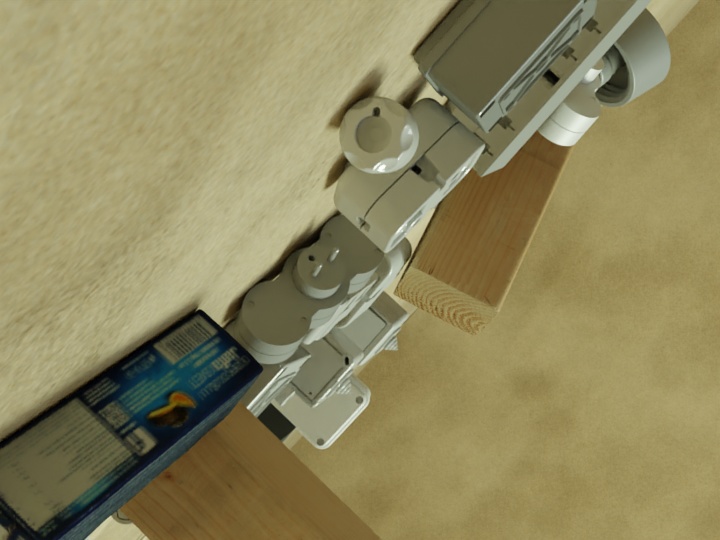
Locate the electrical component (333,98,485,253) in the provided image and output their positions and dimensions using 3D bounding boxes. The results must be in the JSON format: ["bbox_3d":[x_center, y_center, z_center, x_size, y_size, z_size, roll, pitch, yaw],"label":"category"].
[{"bbox_3d":[0.029,-0.067,0.725,0.095,0.059,0.053,-45,173,-17],"label":"electrical component"}]

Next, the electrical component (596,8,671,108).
[{"bbox_3d":[0.244,-0.212,1.062,0.060,0.108,0.108,-38,171,-19],"label":"electrical component"}]

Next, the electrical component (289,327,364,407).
[{"bbox_3d":[-0.042,0.079,0.992,0.061,0.096,0.061,-48,174,9],"label":"electrical component"}]

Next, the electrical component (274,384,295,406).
[{"bbox_3d":[-0.085,0.092,0.943,0.048,0.062,0.048,-46,174,-7],"label":"electrical component"}]

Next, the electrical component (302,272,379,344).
[{"bbox_3d":[-0.033,0.020,0.895,0.055,0.050,0.089,-50,173,26],"label":"electrical component"}]

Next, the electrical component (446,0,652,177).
[{"bbox_3d":[0.147,-0.169,0.873,0.186,0.060,0.105,-49,173,19],"label":"electrical component"}]

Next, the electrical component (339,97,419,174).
[{"bbox_3d":[0.013,-0.078,0.627,0.043,0.043,0.062,-48,175,11],"label":"electrical component"}]

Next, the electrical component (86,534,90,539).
[{"bbox_3d":[-0.223,0.186,0.641,0.109,0.056,0.108,-43,173,-32],"label":"electrical component"}]

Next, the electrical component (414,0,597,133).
[{"bbox_3d":[0.093,-0.146,0.674,0.108,0.056,0.109,-48,174,8],"label":"electrical component"}]

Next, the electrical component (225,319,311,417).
[{"bbox_3d":[-0.102,0.093,0.865,0.108,0.056,0.109,-48,174,6],"label":"electrical component"}]

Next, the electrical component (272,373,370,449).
[{"bbox_3d":[-0.052,0.120,1.110,0.078,0.113,0.057,-47,177,3],"label":"electrical component"}]

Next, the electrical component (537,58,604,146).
[{"bbox_3d":[0.196,-0.181,0.976,0.073,0.052,0.138,-52,-161,42],"label":"electrical component"}]

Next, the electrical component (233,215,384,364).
[{"bbox_3d":[-0.033,0.006,0.801,0.138,0.052,0.073,-43,173,-31],"label":"electrical component"}]

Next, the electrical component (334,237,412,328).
[{"bbox_3d":[0.000,0.000,0.976,0.095,0.054,0.059,-51,173,30],"label":"electrical component"}]

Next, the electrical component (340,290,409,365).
[{"bbox_3d":[0.000,0.050,1.092,0.061,0.096,0.061,-50,173,20],"label":"electrical component"}]

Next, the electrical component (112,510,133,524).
[{"bbox_3d":[-0.211,0.220,1.012,0.044,0.044,0.065,-46,169,-5],"label":"electrical component"}]
